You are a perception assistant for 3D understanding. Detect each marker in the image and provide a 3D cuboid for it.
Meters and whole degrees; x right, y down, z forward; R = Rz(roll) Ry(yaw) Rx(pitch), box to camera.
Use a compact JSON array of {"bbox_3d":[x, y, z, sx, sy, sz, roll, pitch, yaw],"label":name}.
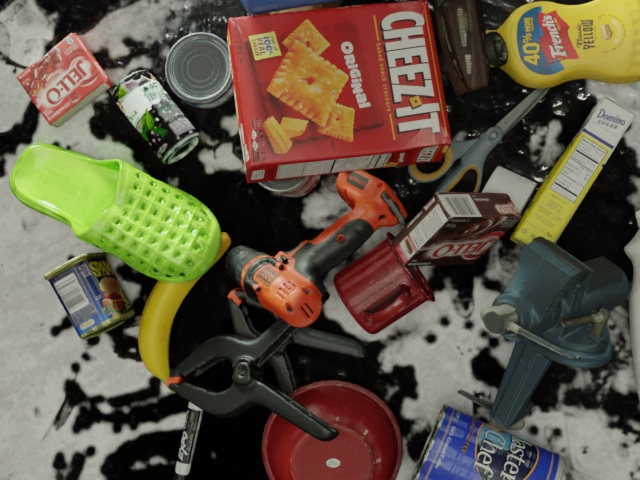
[{"bbox_3d":[-0.154,0.241,1.243,0.020,0.020,0.121,12,91,7],"label":"marker"}]

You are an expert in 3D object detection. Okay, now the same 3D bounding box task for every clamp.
[{"bbox_3d":[-0.044,0.126,1.223,0.171,0.039,0.120,35,91,7],"label":"clamp"},{"bbox_3d":[-0.073,0.156,1.180,0.210,0.036,0.164,-17,71,20],"label":"clamp"}]

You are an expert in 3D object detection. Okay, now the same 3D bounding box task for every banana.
[{"bbox_3d":[-0.167,0.076,1.243,0.069,0.037,0.198,19,94,-17],"label":"banana"}]

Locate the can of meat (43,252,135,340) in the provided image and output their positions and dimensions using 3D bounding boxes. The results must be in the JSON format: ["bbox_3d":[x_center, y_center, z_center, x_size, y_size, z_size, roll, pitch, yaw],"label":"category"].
[{"bbox_3d":[-0.260,0.064,1.221,0.057,0.102,0.084,-29,87,6],"label":"can of meat"}]

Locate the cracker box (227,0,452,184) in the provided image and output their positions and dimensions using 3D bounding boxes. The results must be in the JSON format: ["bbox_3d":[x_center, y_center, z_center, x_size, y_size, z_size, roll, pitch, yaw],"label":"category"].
[{"bbox_3d":[0.018,-0.156,1.116,0.213,0.072,0.164,-7,79,-7],"label":"cracker box"}]

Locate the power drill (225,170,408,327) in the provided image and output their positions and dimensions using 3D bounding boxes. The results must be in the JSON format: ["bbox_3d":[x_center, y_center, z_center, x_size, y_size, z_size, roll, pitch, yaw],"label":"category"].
[{"bbox_3d":[-0.008,0.001,1.180,0.187,0.185,0.057,-45,124,-9],"label":"power drill"}]

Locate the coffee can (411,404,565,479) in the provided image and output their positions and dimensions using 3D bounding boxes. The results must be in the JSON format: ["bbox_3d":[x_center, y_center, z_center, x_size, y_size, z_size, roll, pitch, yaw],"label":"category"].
[{"bbox_3d":[0.180,0.253,1.157,0.140,0.102,0.103,23,92,7],"label":"coffee can"}]

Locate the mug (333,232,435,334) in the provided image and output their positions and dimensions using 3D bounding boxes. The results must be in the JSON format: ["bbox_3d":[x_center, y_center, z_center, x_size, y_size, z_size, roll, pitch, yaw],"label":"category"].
[{"bbox_3d":[0.070,0.056,1.174,0.081,0.117,0.093,-35,112,10],"label":"mug"}]

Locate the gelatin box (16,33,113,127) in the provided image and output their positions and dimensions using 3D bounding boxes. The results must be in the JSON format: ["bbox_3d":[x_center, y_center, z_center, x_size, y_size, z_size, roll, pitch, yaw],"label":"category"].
[{"bbox_3d":[-0.303,-0.189,1.267,0.089,0.030,0.073,-36,85,5],"label":"gelatin box"}]

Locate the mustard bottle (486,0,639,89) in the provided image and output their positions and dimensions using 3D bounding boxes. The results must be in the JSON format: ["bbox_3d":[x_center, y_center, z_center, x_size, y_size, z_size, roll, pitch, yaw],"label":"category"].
[{"bbox_3d":[0.259,-0.217,1.180,0.192,0.058,0.096,-3,82,8],"label":"mustard bottle"}]

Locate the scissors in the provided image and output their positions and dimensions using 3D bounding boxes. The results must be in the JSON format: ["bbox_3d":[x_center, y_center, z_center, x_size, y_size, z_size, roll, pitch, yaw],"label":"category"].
[{"bbox_3d":[0.176,-0.122,1.210,0.096,0.016,0.202,32,93,7],"label":"scissors"}]

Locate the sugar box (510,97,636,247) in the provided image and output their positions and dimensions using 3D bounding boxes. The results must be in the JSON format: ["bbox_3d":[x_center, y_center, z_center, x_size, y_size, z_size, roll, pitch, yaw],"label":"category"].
[{"bbox_3d":[0.271,-0.066,1.158,0.048,0.093,0.176,30,92,6],"label":"sugar box"}]

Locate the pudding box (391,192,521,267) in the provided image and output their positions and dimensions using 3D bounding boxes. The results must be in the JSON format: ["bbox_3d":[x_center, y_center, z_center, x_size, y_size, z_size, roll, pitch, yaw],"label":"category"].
[{"bbox_3d":[0.145,-0.011,1.139,0.090,0.113,0.039,-50,52,39],"label":"pudding box"}]

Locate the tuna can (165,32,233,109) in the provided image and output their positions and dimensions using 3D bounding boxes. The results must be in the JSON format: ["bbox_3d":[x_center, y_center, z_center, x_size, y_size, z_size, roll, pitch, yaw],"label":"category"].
[{"bbox_3d":[-0.136,-0.198,1.244,0.086,0.033,0.086,0,89,7],"label":"tuna can"}]

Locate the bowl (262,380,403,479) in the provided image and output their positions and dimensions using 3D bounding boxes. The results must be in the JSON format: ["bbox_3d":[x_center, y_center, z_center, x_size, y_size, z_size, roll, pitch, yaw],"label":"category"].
[{"bbox_3d":[0.014,0.241,1.188,0.162,0.055,0.162,0,99,1],"label":"bowl"}]

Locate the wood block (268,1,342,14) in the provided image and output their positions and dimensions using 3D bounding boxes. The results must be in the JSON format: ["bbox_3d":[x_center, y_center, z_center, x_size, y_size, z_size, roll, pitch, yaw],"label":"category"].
[{"bbox_3d":[0.003,-0.334,1.201,0.091,0.090,0.206,31,93,8],"label":"wood block"}]

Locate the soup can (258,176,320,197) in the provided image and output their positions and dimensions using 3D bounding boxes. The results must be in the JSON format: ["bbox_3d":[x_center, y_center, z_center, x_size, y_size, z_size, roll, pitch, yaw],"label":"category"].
[{"bbox_3d":[-0.037,-0.084,1.193,0.068,0.102,0.068,0,88,7],"label":"soup can"}]

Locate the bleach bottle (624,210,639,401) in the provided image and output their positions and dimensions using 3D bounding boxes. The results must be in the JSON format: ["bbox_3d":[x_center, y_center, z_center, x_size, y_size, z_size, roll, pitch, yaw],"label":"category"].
[{"bbox_3d":[0.376,0.090,1.158,0.102,0.068,0.251,-12,85,7],"label":"bleach bottle"}]

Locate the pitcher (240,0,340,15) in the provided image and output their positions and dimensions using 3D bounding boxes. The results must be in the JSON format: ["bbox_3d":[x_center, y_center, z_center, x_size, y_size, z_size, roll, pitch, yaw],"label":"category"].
[{"bbox_3d":[0.027,-0.316,1.084,0.243,0.145,0.149,-12,95,3],"label":"pitcher"}]
